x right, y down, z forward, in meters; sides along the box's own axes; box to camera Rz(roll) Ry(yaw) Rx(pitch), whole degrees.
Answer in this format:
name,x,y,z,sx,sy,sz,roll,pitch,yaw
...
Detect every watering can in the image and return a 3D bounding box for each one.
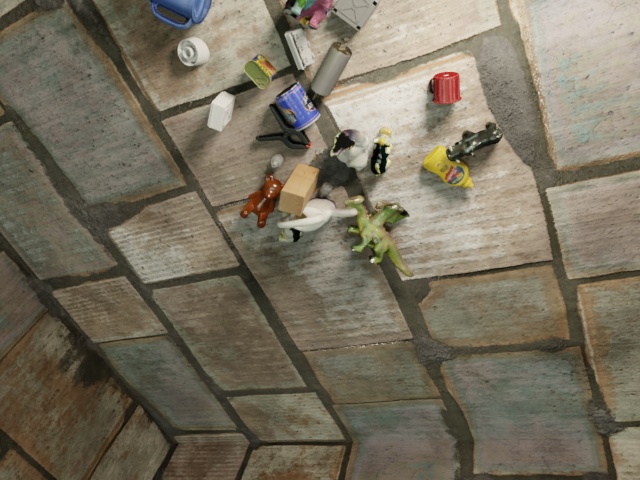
name,x,y,z,sx,sy,sz,roll,pitch,yaw
watering can,0.006,-0.099,1.971,0.346,0.227,0.103,-8,105,23

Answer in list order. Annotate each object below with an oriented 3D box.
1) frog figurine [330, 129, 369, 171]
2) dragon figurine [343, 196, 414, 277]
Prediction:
name,x,y,z,sx,sy,sz,roll,pitch,yaw
frog figurine,0.125,-0.326,1.858,0.135,0.125,0.158,-37,144,27
dragon figurine,0.254,-0.035,2.016,0.409,0.125,0.238,31,121,-7
